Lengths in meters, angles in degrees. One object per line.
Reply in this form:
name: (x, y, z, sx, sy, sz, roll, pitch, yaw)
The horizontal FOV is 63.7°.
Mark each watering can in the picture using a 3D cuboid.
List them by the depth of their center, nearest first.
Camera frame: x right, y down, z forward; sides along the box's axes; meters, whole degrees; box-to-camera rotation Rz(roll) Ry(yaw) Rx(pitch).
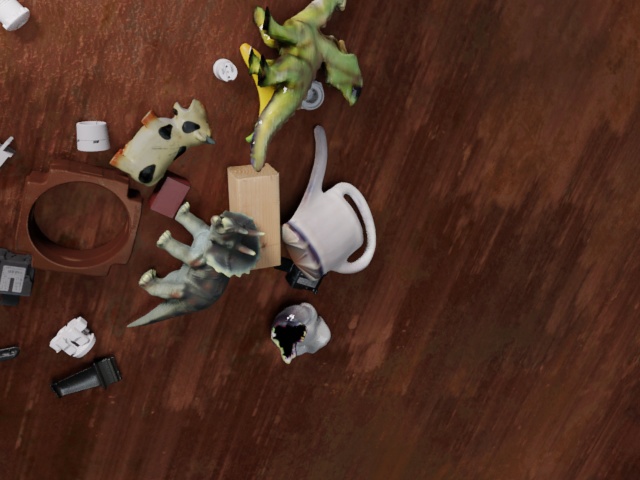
watering can: (0.003, -0.057, 1.142, 0.227, 0.104, 0.343, -38, 113, -23)

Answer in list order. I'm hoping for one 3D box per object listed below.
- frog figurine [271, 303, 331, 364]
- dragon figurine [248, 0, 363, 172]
frog figurine: (-0.040, 0.218, 1.263, 0.160, 0.123, 0.136, -10, 112, -59)
dragon figurine: (-0.015, -0.320, 0.980, 0.243, 0.122, 0.411, 4, 88, -28)
